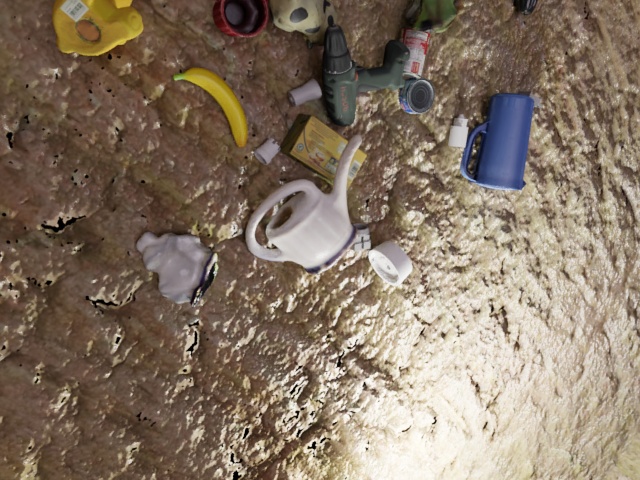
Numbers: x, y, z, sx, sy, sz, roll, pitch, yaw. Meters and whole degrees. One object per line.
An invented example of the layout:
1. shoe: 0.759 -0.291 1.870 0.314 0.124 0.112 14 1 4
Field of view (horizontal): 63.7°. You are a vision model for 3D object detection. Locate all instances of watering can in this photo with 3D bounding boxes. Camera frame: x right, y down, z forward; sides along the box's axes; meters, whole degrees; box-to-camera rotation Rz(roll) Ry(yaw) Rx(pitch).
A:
1. watering can: 0.003 -0.056 1.119 0.345 0.106 0.221 -38 123 12

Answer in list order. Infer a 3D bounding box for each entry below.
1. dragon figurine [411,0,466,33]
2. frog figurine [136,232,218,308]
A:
1. dragon figurine: 0.222 -0.562 1.091 0.411 0.122 0.243 -12 90 -7
2. frog figurine: -0.293 0.049 1.039 0.160 0.124 0.136 24 103 5
